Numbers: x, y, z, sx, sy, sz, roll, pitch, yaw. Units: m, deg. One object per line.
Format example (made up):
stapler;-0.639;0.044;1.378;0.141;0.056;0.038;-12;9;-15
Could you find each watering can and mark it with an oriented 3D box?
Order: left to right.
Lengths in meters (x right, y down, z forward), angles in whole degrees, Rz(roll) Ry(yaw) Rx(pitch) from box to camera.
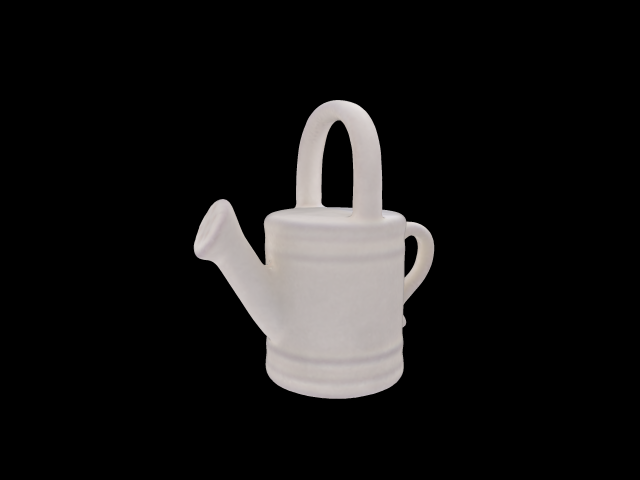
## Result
watering can;0.005;0.002;0.398;0.100;0.194;0.173;8;12;41
